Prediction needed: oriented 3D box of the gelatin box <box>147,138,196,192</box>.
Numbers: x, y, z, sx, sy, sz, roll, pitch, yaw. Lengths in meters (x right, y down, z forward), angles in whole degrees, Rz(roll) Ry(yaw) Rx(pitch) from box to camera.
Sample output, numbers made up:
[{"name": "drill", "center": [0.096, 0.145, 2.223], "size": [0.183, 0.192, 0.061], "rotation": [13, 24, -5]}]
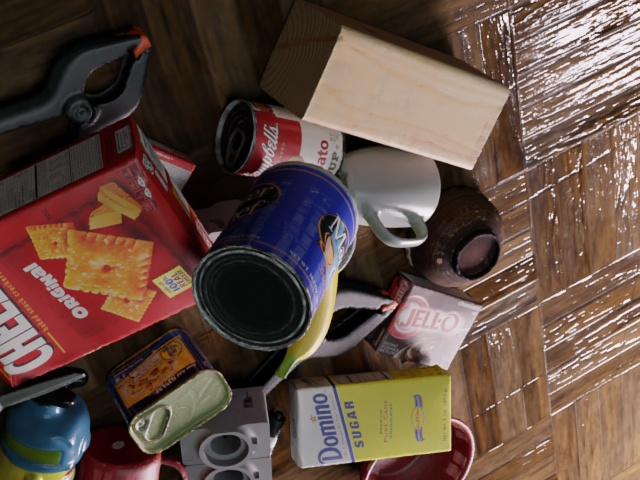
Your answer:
[{"name": "gelatin box", "center": [-0.164, -0.047, 0.950], "size": [0.073, 0.030, 0.089], "rotation": [22, 105, -40]}]

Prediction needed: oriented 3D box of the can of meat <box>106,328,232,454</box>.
[{"name": "can of meat", "center": [-0.150, 0.144, 1.038], "size": [0.102, 0.084, 0.057], "rotation": [-34, 130, -10]}]

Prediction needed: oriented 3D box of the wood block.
[{"name": "wood block", "center": [0.062, -0.142, 0.990], "size": [0.205, 0.091, 0.090], "rotation": [13, 110, -36]}]

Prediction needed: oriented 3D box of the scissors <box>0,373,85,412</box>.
[{"name": "scissors", "center": [-0.306, 0.136, 0.929], "size": [0.202, 0.016, 0.096], "rotation": [-33, 121, 25]}]

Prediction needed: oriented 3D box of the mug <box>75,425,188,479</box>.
[{"name": "mug", "center": [-0.190, 0.240, 1.064], "size": [0.117, 0.093, 0.081], "rotation": [6, 111, -10]}]

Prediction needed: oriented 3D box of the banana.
[{"name": "banana", "center": [-0.006, 0.040, 1.035], "size": [0.069, 0.037, 0.198], "rotation": [-44, 145, -59]}]

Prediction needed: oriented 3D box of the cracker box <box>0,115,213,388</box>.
[{"name": "cracker box", "center": [-0.210, 0.016, 0.898], "size": [0.214, 0.072, 0.164], "rotation": [-25, 129, 4]}]

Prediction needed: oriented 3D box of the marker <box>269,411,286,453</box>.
[{"name": "marker", "center": [-0.066, 0.243, 1.192], "size": [0.020, 0.020, 0.121], "rotation": [9, 113, -35]}]

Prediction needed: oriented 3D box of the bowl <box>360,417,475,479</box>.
[{"name": "bowl", "center": [0.106, 0.265, 1.286], "size": [0.161, 0.055, 0.162], "rotation": [-15, 124, -23]}]

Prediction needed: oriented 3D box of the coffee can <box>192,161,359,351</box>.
[{"name": "coffee can", "center": [-0.035, 0.011, 0.900], "size": [0.103, 0.140, 0.103], "rotation": [10, 125, 14]}]

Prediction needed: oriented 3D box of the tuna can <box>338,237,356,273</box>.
[{"name": "tuna can", "center": [-0.007, 0.001, 1.072], "size": [0.086, 0.034, 0.086], "rotation": [-15, 125, -23]}]

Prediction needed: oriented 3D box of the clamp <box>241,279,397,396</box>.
[{"name": "clamp", "center": [-0.019, 0.087, 1.114], "size": [0.209, 0.036, 0.164], "rotation": [-24, 130, -14]}]

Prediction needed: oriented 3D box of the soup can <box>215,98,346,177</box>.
[{"name": "soup can", "center": [-0.036, -0.088, 0.979], "size": [0.102, 0.069, 0.068], "rotation": [7, 113, -35]}]

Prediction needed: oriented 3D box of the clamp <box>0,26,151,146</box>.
[{"name": "clamp", "center": [-0.200, -0.102, 0.889], "size": [0.171, 0.039, 0.120], "rotation": [-37, 136, 1]}]

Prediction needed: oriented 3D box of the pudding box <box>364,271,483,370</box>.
[{"name": "pudding box", "center": [0.116, 0.091, 1.197], "size": [0.113, 0.039, 0.090], "rotation": [16, 108, -37]}]

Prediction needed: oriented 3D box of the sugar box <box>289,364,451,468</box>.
[{"name": "sugar box", "center": [0.056, 0.194, 1.178], "size": [0.176, 0.048, 0.093], "rotation": [-5, 101, -15]}]
